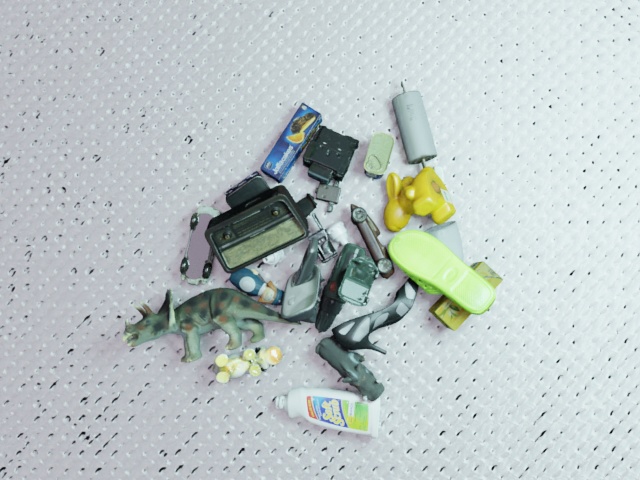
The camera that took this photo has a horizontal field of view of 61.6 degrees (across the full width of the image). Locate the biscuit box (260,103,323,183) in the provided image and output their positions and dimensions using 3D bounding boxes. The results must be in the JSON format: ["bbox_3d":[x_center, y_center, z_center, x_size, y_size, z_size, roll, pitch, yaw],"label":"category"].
[{"bbox_3d":[-0.072,-0.243,1.360,0.063,0.059,0.202,32,88,4],"label":"biscuit box"}]

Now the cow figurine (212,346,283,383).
[{"bbox_3d":[-0.178,0.301,1.316,0.167,0.098,0.068,-9,79,-17],"label":"cow figurine"}]

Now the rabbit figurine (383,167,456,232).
[{"bbox_3d":[0.214,-0.093,1.301,0.173,0.122,0.162,-41,59,37],"label":"rabbit figurine"}]

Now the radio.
[{"bbox_3d":[-0.153,-0.027,1.291,0.230,0.073,0.131,-26,113,6],"label":"radio"}]

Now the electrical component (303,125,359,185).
[{"bbox_3d":[0.022,-0.207,1.343,0.115,0.058,0.134,22,76,7],"label":"electrical component"}]

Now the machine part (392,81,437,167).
[{"bbox_3d":[0.235,-0.279,1.339,0.079,0.079,0.243,-13,86,2],"label":"machine part"}]

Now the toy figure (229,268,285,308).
[{"bbox_3d":[-0.152,0.121,1.340,0.154,0.058,0.064,29,126,3],"label":"toy figure"}]

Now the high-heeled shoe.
[{"bbox_3d":[0.137,0.161,1.298,0.145,0.086,0.248,28,72,2],"label":"high-heeled shoe"}]

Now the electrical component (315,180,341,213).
[{"bbox_3d":[0.019,-0.118,1.364,0.063,0.021,0.094,13,85,4],"label":"electrical component"}]

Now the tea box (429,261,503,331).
[{"bbox_3d":[0.349,0.134,1.293,0.068,0.098,0.169,43,90,5],"label":"tea box"}]

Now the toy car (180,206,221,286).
[{"bbox_3d":[-0.300,0.015,1.354,0.073,0.056,0.201,12,87,-3],"label":"toy car"}]

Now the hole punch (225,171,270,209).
[{"bbox_3d":[-0.169,-0.102,1.351,0.142,0.092,0.115,-35,113,-3],"label":"hole punch"}]

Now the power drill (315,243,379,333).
[{"bbox_3d":[0.061,0.116,1.256,0.086,0.207,0.232,23,80,-3],"label":"power drill"}]

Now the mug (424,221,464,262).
[{"bbox_3d":[0.300,0.020,1.314,0.110,0.081,0.107,-23,94,-4],"label":"mug"}]

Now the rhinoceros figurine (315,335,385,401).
[{"bbox_3d":[0.074,0.303,1.287,0.190,0.112,0.073,42,86,13],"label":"rhinoceros figurine"}]

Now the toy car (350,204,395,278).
[{"bbox_3d":[0.128,-0.001,1.318,0.053,0.089,0.202,-25,84,3],"label":"toy car"}]

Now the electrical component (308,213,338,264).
[{"bbox_3d":[-0.003,-0.004,1.325,0.048,0.075,0.119,-31,96,0],"label":"electrical component"}]

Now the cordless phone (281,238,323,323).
[{"bbox_3d":[-0.031,0.096,1.258,0.089,0.184,0.147,13,45,-4],"label":"cordless phone"}]

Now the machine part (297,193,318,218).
[{"bbox_3d":[-0.064,-0.059,1.358,0.139,0.039,0.084,-44,77,1],"label":"machine part"}]

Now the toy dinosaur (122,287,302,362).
[{"bbox_3d":[-0.264,0.184,1.314,0.405,0.131,0.192,-17,85,-5],"label":"toy dinosaur"}]
